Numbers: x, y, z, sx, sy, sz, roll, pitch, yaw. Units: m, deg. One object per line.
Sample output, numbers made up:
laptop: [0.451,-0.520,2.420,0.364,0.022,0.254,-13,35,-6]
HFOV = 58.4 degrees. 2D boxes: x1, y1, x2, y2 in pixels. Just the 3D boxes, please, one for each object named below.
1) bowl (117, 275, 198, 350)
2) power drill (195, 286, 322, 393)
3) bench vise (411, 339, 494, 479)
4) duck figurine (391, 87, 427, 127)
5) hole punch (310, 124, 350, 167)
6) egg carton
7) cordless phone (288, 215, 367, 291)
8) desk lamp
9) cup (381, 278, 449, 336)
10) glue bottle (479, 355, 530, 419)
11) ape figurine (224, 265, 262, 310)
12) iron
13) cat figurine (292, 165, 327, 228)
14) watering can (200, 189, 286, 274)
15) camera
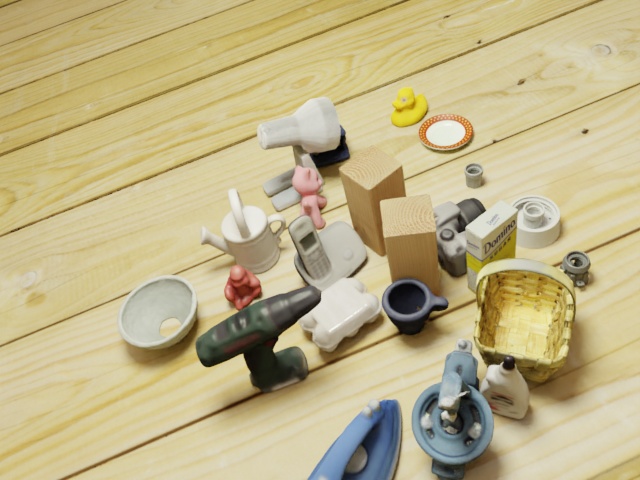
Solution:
bowl: [-0.317,0.158,1.159,0.167,0.075,0.167,-7,50,9]
power drill: [-0.088,0.178,0.996,0.229,0.209,0.075,-21,49,-3]
bench vise: [0.193,0.234,0.870,0.121,0.220,0.207,-8,50,8]
duck figurine: [0.221,-0.345,1.434,0.105,0.086,0.077,-33,51,-14]
hole punch: [0.009,-0.246,1.402,0.108,0.091,0.101,-18,49,-1]
egg carton: [0.038,0.140,1.088,0.150,0.069,0.107,-34,51,-15]
cordless phone: [0.010,0.004,1.131,0.148,0.185,0.093,-41,53,-20]
desk lamp: [-0.048,-0.201,1.297,0.203,0.214,0.117,-28,50,-9]
cup: [0.176,0.131,1.044,0.117,0.095,0.091,0,51,14]
glue bottle: [0.287,0.222,0.888,0.078,0.173,0.037,10,54,21]
ape figurine: [-0.161,0.087,1.168,0.077,0.092,0.076,-6,50,10]
iron: [0.051,0.329,0.880,0.118,0.142,0.259,20,58,28]
cat figurine: [-0.028,-0.106,1.277,0.067,0.118,0.127,-7,50,9]
watering can: [-0.161,-0.021,1.189,0.173,0.194,0.100,-34,51,-14]
camera: [0.276,-0.026,1.145,0.137,0.101,0.142,-30,50,-11]
